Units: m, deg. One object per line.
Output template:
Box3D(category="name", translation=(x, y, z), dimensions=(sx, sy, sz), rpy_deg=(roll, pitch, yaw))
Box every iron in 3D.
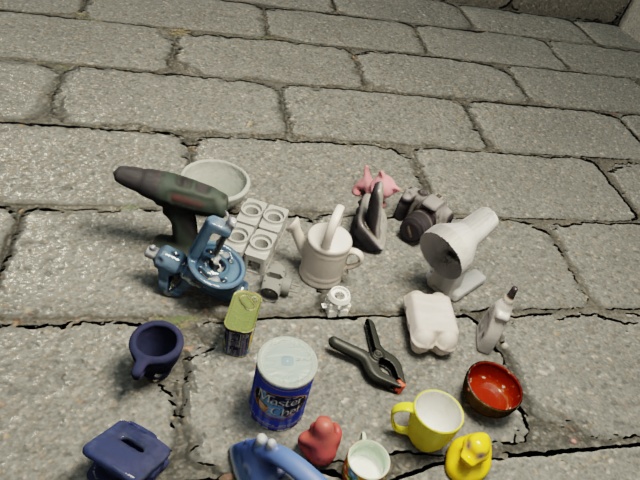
Box3D(category="iron", translation=(-0.041, 0.369, 0.867), dimensions=(0.257, 0.141, 0.119), rpy_deg=(34, 45, 21))

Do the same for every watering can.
Box3D(category="watering can", translation=(0.011, 0.006, 1.239), dimensions=(0.173, 0.194, 0.101), rpy_deg=(6, 42, -9))

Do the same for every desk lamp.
Box3D(category="desk lamp", translation=(0.308, 0.031, 1.281), dimensions=(0.204, 0.213, 0.117), rpy_deg=(-26, 55, -36))

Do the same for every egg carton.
Box3D(category="egg carton", translation=(0.233, 0.174, 1.211), dimensions=(0.107, 0.069, 0.150), rpy_deg=(6, 42, -10))

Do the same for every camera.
Box3D(category="camera", translation=(0.251, -0.065, 1.454), dimensions=(0.143, 0.101, 0.137), rpy_deg=(34, 45, 21))

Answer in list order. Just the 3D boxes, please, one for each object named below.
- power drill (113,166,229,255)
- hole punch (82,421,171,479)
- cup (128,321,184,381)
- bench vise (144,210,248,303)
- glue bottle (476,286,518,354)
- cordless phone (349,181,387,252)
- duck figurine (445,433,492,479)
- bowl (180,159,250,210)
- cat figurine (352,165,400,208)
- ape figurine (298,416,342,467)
Box3D(category="power drill", translation=(-0.311, -0.053, 1.202), dimensions=(0.230, 0.208, 0.075), rpy_deg=(6, 42, -9))
Box3D(category="hole punch", translation=(-0.295, 0.329, 0.877), dimensions=(0.108, 0.091, 0.101), rpy_deg=(26, 43, 12))
Box3D(category="cup", translation=(-0.292, 0.213, 1.002), dimensions=(0.091, 0.095, 0.118), rpy_deg=(19, 42, 5))
Box3D(category="bench vise", translation=(-0.237, 0.036, 1.116), dimensions=(0.208, 0.220, 0.121), rpy_deg=(1, 43, -15))
Box3D(category="glue bottle", translation=(0.372, 0.158, 1.191), dimensions=(0.037, 0.173, 0.078), rpy_deg=(16, 42, 2))
Box3D(category="cordless phone", translation=(0.134, -0.078, 1.372), dimensions=(0.094, 0.185, 0.147), rpy_deg=(13, 42, -2))
Box3D(category="duck figurine", translation=(0.270, 0.367, 0.999), dimensions=(0.077, 0.086, 0.105), rpy_deg=(38, 47, 24))
Box3D(category="bowl", translation=(-0.256, -0.120, 1.391), dimensions=(0.167, 0.075, 0.167), rpy_deg=(8, 42, -7))
Box3D(category="cat figurine", translation=(0.149, -0.144, 1.498), dimensions=(0.067, 0.118, 0.127), rpy_deg=(-16, 50, -29))
Box3D(category="ape figurine", translation=(0.003, 0.329, 0.961), dimensions=(0.078, 0.092, 0.076), rpy_deg=(5, 42, -10))
